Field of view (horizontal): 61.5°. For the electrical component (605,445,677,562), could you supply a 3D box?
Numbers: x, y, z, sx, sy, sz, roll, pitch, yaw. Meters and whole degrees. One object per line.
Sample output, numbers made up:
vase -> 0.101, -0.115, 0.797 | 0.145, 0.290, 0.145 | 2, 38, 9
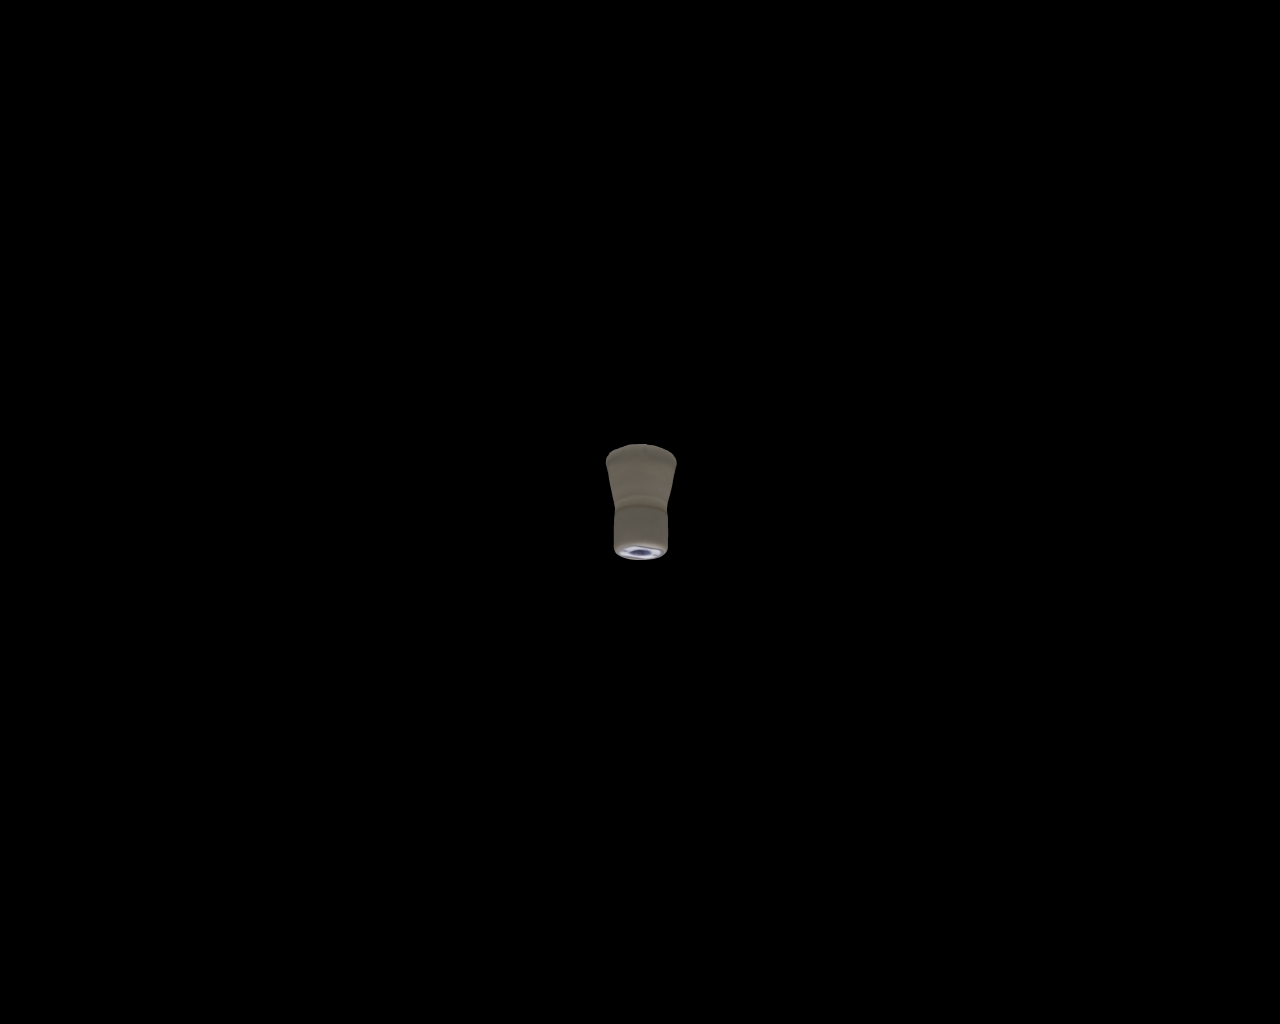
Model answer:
electrical component -> 0.001, -0.003, 0.650 | 0.044, 0.065, 0.044 | 0, -22, 0
